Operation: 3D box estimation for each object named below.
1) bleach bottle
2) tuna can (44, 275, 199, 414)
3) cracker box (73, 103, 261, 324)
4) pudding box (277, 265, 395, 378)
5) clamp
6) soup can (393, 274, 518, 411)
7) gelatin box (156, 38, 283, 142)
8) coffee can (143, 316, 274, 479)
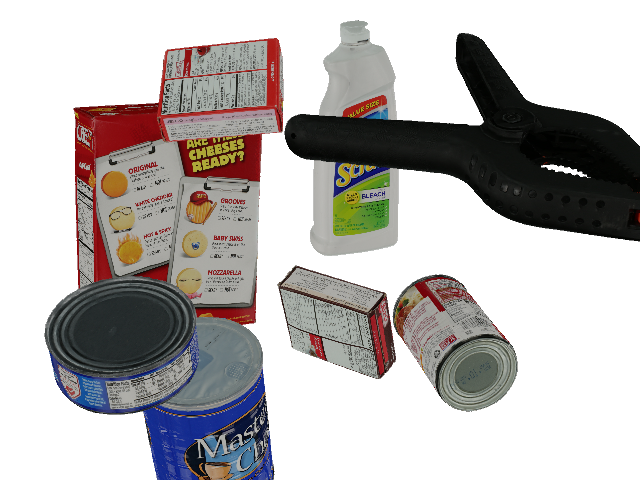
[{"bbox_3d":[0.034,-0.112,1.167,0.102,0.251,0.068,-8,25,-10],"label":"bleach bottle"},{"bbox_3d":[-0.113,0.060,0.616,0.086,0.034,0.086,-1,37,1],"label":"tuna can"},{"bbox_3d":[-0.143,-0.020,0.999,0.163,0.214,0.072,-7,18,-29],"label":"cracker box"},{"bbox_3d":[0.017,0.082,1.070,0.114,0.090,0.039,15,42,30],"label":"pudding box"},{"bbox_3d":[0.094,-0.051,0.593,0.164,0.036,0.210,-26,43,-28],"label":"clamp"},{"bbox_3d":[0.105,0.079,0.842,0.068,0.068,0.102,0,25,-17],"label":"soup can"},{"bbox_3d":[-0.072,-0.109,0.779,0.089,0.073,0.030,-5,-39,5],"label":"gelatin box"},{"bbox_3d":[-0.094,0.149,0.885,0.103,0.140,0.103,-2,37,1],"label":"coffee can"}]
